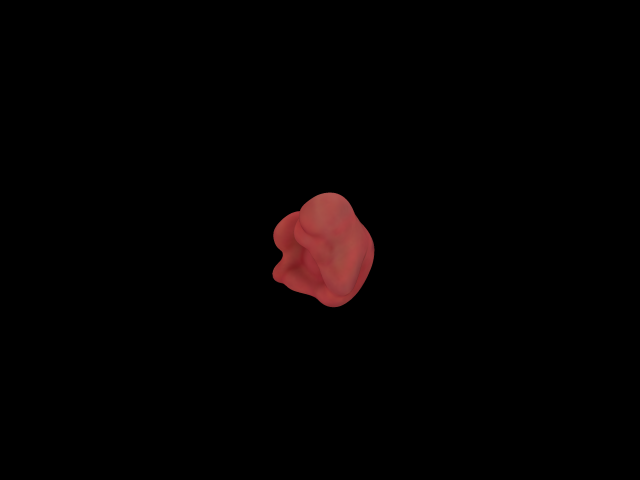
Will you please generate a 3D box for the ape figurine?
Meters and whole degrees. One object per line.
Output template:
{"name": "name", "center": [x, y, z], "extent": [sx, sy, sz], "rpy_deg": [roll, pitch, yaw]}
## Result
{"name": "ape figurine", "center": [0.004, 0.001, 0.400], "extent": [0.076, 0.092, 0.077], "rpy_deg": [-15, 54, -11]}
